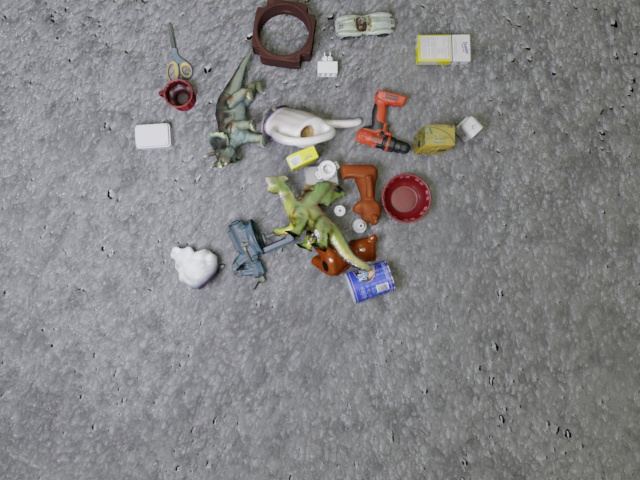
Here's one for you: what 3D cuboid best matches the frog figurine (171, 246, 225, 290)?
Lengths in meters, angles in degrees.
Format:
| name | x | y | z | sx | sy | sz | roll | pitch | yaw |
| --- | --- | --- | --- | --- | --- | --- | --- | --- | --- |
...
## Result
| name | x | y | z | sx | sy | sz | roll | pitch | yaw |
| --- | --- | --- | --- | --- | --- | --- | --- | --- | --- |
| frog figurine | -0.404 | 0.075 | 1.641 | 0.158 | 0.125 | 0.136 | 43 | 108 | -11 |

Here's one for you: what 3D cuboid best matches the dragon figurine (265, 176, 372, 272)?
| name | x | y | z | sx | sy | sz | roll | pitch | yaw |
| --- | --- | --- | --- | --- | --- | --- | --- | --- | --- |
| dragon figurine | 0.005 | -0.080 | 1.588 | 0.410 | 0.120 | 0.247 | 25 | 68 | -1 |

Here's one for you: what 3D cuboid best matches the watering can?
| name | x | y | z | sx | sy | sz | roll | pitch | yaw |
| --- | --- | --- | --- | --- | --- | --- | --- | --- | --- |
| watering can | -0.038 | -0.364 | 1.645 | 0.226 | 0.352 | 0.102 | 26 | 125 | 31 |
